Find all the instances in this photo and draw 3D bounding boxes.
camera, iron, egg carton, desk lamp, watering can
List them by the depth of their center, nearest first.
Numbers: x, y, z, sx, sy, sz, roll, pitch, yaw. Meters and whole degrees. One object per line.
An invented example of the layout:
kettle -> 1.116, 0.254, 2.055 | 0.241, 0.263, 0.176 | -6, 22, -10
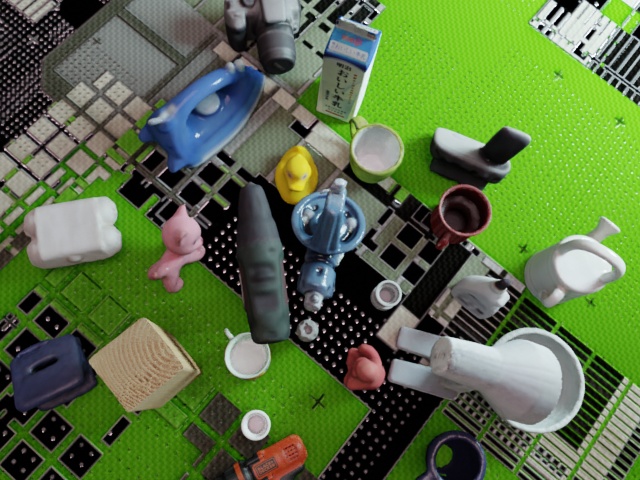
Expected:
desk lamp -> 0.227, 0.199, 0.874 | 0.203, 0.213, 0.118 | 15, 75, -1
watering can -> 0.426, 0.036, 0.944 | 0.101, 0.194, 0.173 | 18, 75, 0
egg carton -> -0.406, -0.011, 0.945 | 0.150, 0.069, 0.107 | -12, 77, -8
iron -> -0.192, -0.241, 0.986 | 0.118, 0.141, 0.258 | 44, 76, 7
camera -> -0.100, -0.382, 1.052 | 0.143, 0.101, 0.137 | -7, 76, -7

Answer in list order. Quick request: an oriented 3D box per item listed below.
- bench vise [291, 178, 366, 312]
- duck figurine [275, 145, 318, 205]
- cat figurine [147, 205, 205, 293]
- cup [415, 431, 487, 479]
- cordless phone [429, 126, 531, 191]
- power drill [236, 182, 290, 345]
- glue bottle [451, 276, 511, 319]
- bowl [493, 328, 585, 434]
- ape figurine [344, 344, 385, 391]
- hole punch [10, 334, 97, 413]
bench vise -> 0.020, 0.002, 0.902 | 0.121, 0.219, 0.207 | -6, 76, -6
duck figurine -> -0.040, -0.122, 0.998 | 0.077, 0.086, 0.104 | 5, 75, -4
cat figurine -> -0.234, 0.014, 0.929 | 0.067, 0.117, 0.128 | 29, 75, 3
cup -> 0.190, 0.350, 0.893 | 0.118, 0.095, 0.091 | -27, 79, -11
cordless phone -> 0.274, -0.167, 0.987 | 0.147, 0.185, 0.094 | 20, 75, 0
power drill -> -0.091, 0.049, 0.886 | 0.075, 0.208, 0.229 | -9, 76, -7
glue bottle -> 0.271, 0.085, 0.928 | 0.078, 0.173, 0.037 | 43, 76, 7
bowl -> 0.341, 0.232, 0.948 | 0.167, 0.074, 0.167 | 1, 75, -5
ape figurine -> 0.072, 0.209, 0.920 | 0.076, 0.092, 0.078 | 44, 76, 7
hole punch -> -0.416, 0.203, 0.878 | 0.109, 0.091, 0.101 | -26, 79, -11
